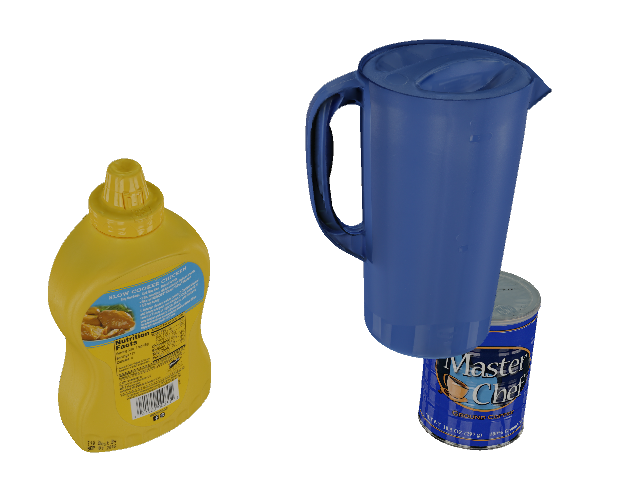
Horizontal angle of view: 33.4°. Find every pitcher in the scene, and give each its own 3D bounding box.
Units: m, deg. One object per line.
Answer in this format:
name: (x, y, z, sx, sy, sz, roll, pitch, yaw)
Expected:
pitcher: (0.082, -0.030, 0.855, 0.149, 0.243, 0.144, 19, 34, 30)

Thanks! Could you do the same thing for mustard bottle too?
mustard bottle: (-0.111, 0.036, 0.627, 0.096, 0.192, 0.058, -21, 45, -29)

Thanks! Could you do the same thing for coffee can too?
coffee can: (0.148, 0.110, 1.006, 0.103, 0.140, 0.103, 2, 25, -1)
